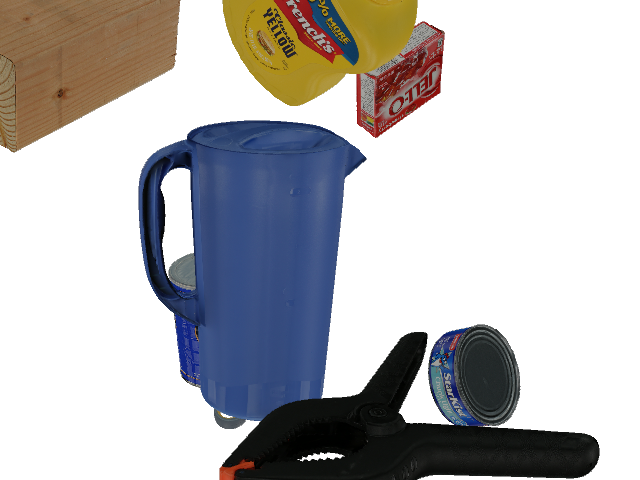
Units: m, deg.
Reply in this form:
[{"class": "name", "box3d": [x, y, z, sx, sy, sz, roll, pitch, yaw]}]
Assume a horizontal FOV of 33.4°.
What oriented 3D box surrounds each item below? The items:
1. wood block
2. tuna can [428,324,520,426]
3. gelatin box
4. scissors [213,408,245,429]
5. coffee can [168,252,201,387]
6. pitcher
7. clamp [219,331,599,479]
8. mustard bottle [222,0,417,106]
[{"class": "wood block", "box3d": [-0.226, -0.172, 0.951, 0.090, 0.091, 0.205, 29, 41, 21]}, {"class": "tuna can", "box3d": [0.131, 0.116, 0.908, 0.085, 0.086, 0.034, 0, -12, -44]}, {"class": "gelatin box", "box3d": [0.073, -0.146, 0.967, 0.089, 0.073, 0.030, -36, 58, -25]}, {"class": "scissors", "box3d": [-0.030, 0.118, 1.067, 0.096, 0.016, 0.201, 23, 51, 21]}, {"class": "coffee can", "box3d": [-0.127, 0.095, 1.301, 0.103, 0.140, 0.103, -2, 24, 1]}, {"class": "pitcher", "box3d": [-0.057, 0.024, 0.900, 0.149, 0.243, 0.144, 11, 19, 26]}, {"class": "clamp", "box3d": [0.031, 0.109, 0.620, 0.209, 0.036, 0.165, -9, 24, -26]}, {"class": "mustard bottle", "box3d": [0.007, -0.145, 0.651, 0.058, 0.096, 0.192, -34, 10, -25]}]
